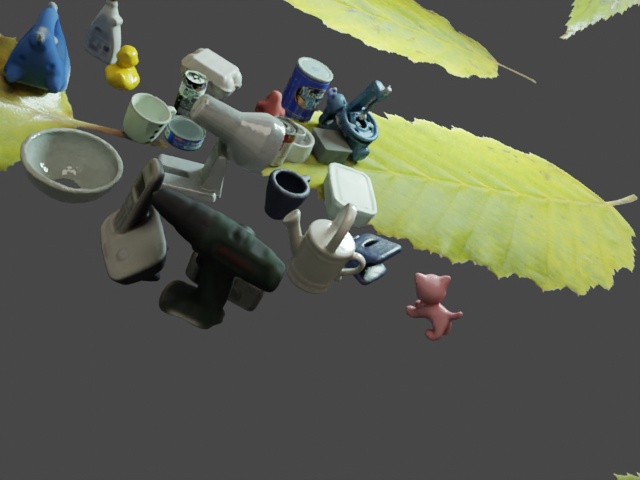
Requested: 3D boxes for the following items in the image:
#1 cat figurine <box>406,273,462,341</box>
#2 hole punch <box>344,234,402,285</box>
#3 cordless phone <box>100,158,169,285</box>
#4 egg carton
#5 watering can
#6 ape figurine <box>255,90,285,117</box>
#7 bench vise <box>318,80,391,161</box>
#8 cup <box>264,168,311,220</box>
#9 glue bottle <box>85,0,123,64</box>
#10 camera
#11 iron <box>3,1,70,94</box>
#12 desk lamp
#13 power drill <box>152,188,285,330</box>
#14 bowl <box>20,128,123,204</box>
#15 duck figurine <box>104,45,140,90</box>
[{"bbox_3d":[0.239,0.127,1.189,0.067,0.117,0.127,-21,62,-46],"label":"cat figurine"},{"bbox_3d":[0.104,0.027,1.223,0.101,0.091,0.109,46,39,16],"label":"hole punch"},{"bbox_3d":[-0.289,-0.030,0.929,0.094,0.185,0.147,0,48,-35],"label":"cordless phone"},{"bbox_3d":[-0.276,-0.427,1.468,0.150,0.069,0.107,31,37,-2],"label":"egg carton"},{"bbox_3d":[0.010,0.005,1.096,0.173,0.194,0.101,14,41,-23],"label":"watering can"},{"bbox_3d":[-0.122,-0.341,1.465,0.078,0.092,0.076,23,39,-13],"label":"ape figurine"},{"bbox_3d":[0.088,-0.348,1.517,0.207,0.219,0.122,41,38,11],"label":"bench vise"},{"bbox_3d":[-0.073,-0.095,1.228,0.091,0.095,0.118,43,39,13],"label":"cup"},{"bbox_3d":[-0.485,-0.495,1.309,0.078,0.173,0.037,32,37,-1],"label":"glue bottle"},{"bbox_3d":[-0.145,0.031,1.033,0.143,0.100,0.137,30,38,-4],"label":"camera"},{"bbox_3d":[-0.572,-0.420,1.191,0.119,0.141,0.258,11,42,-26],"label":"iron"},{"bbox_3d":[-0.198,-0.178,1.133,0.204,0.213,0.117,13,42,-24],"label":"desk lamp"},{"bbox_3d":[-0.181,0.041,0.909,0.230,0.208,0.075,25,38,-10],"label":"power drill"},{"bbox_3d":[-0.440,-0.119,1.010,0.168,0.074,0.167,20,39,-17],"label":"bowl"},{"bbox_3d":[-0.444,-0.399,1.305,0.078,0.086,0.104,18,40,-18],"label":"duck figurine"}]
